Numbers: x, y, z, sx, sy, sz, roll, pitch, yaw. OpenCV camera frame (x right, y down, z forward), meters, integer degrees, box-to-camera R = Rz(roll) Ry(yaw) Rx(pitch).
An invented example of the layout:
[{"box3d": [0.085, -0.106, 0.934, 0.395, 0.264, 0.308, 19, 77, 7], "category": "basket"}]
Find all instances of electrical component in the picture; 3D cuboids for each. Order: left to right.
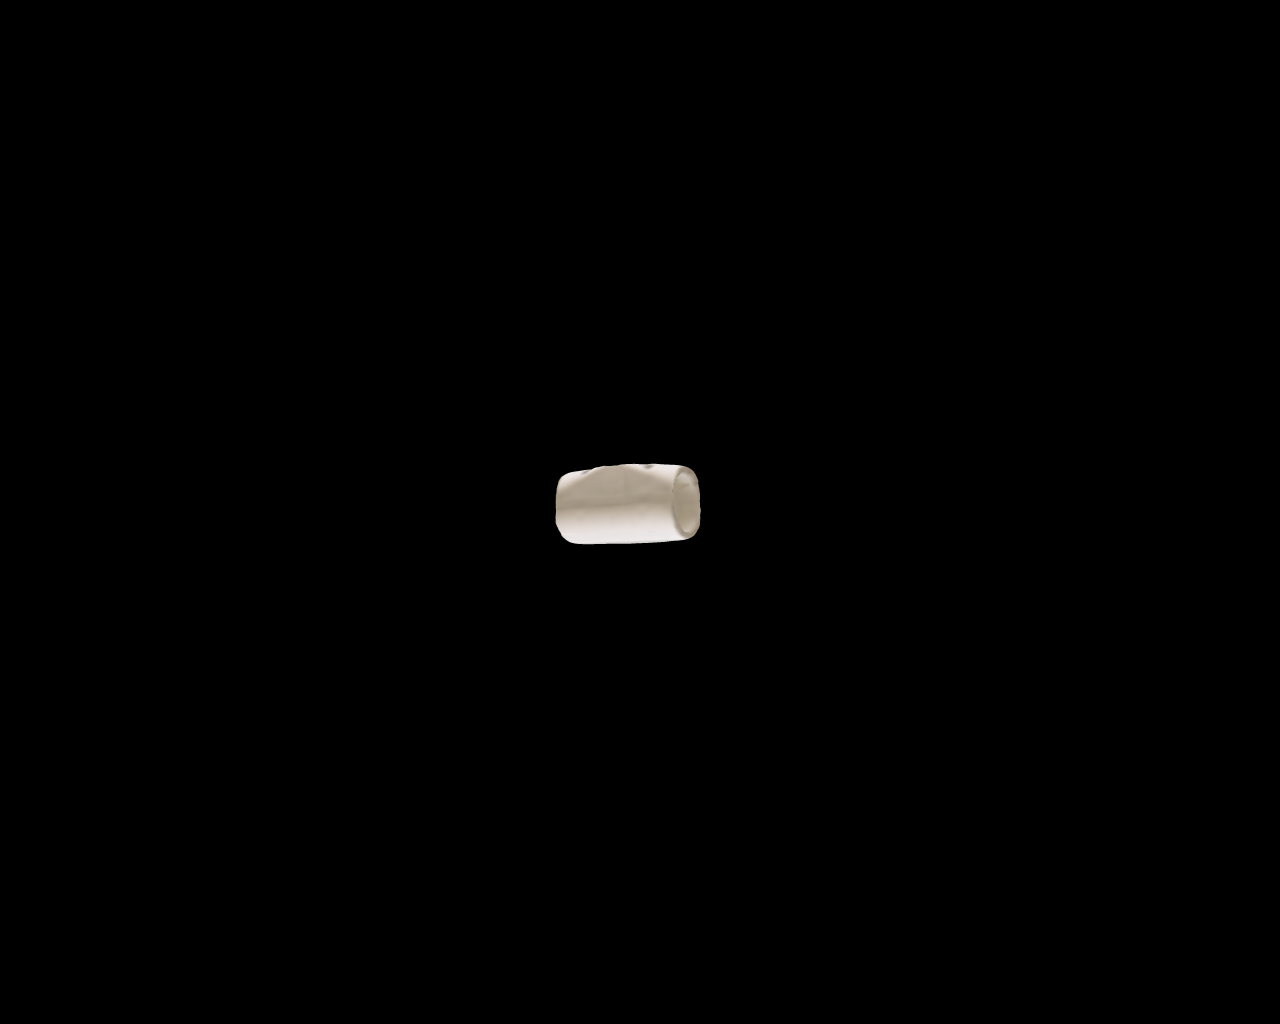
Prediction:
[{"box3d": [0.001, -0.003, 0.650, 0.077, 0.044, 0.079, -3, -7, 26], "category": "electrical component"}]
